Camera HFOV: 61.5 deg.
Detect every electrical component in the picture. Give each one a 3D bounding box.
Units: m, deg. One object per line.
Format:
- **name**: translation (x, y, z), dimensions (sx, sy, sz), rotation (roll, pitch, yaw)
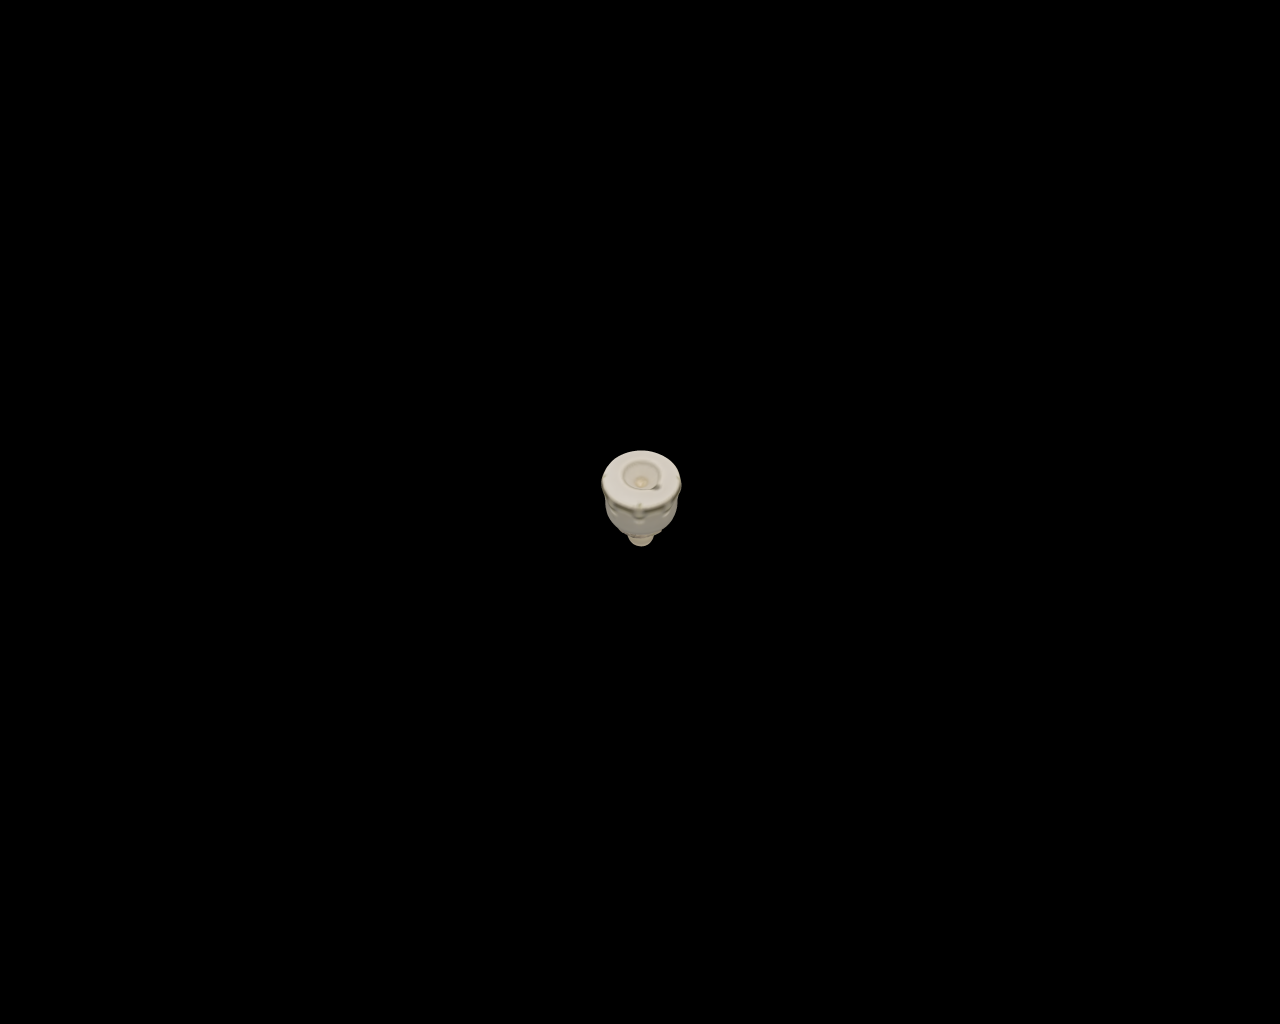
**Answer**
- **electrical component**: translation (0.001, -0.003, 0.650), dimensions (0.048, 0.048, 0.062), rotation (0, -40, 0)
